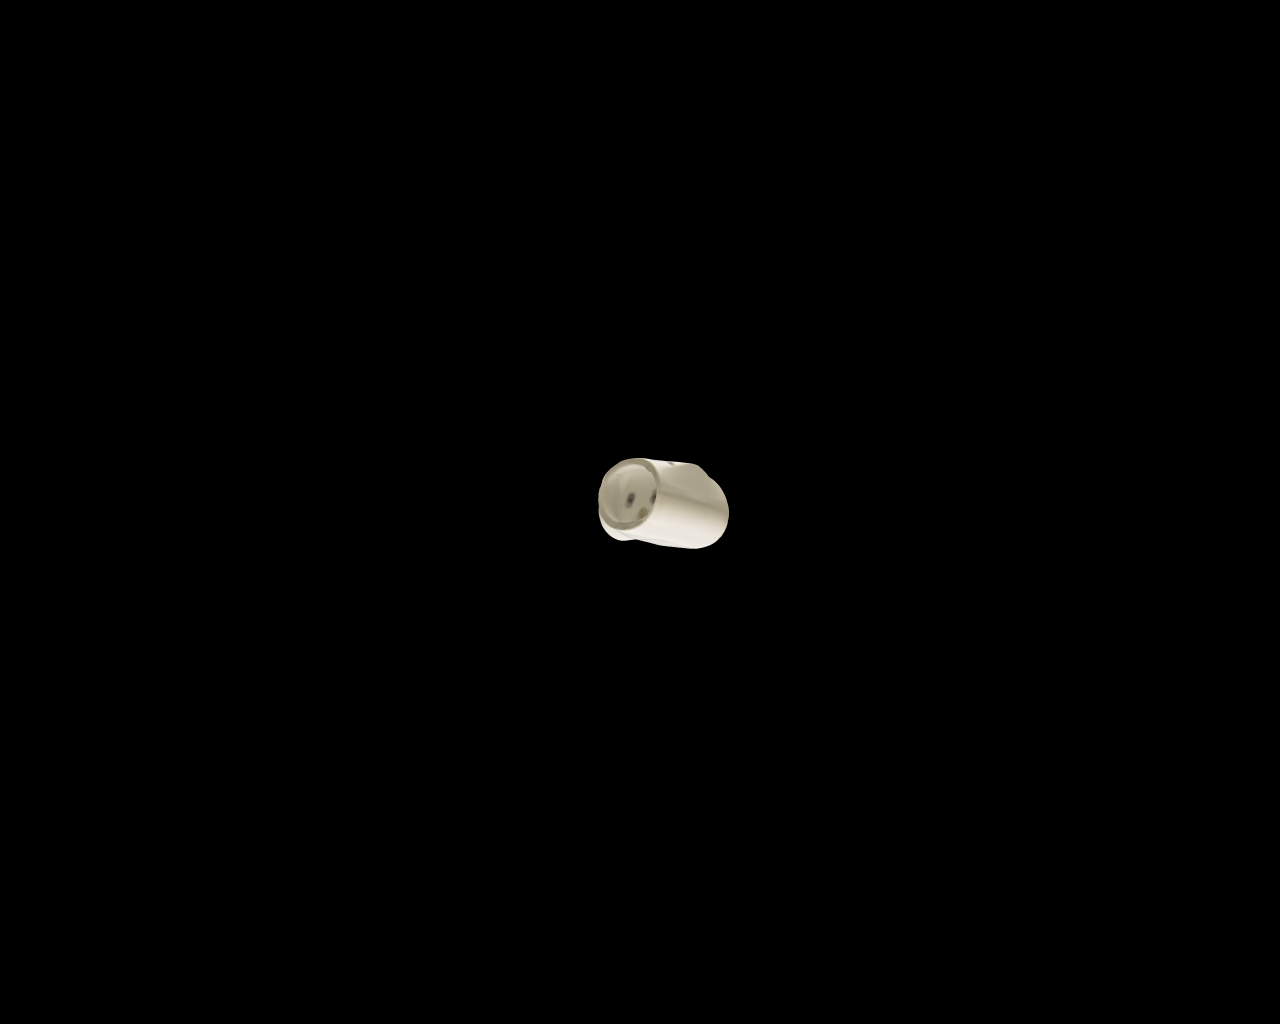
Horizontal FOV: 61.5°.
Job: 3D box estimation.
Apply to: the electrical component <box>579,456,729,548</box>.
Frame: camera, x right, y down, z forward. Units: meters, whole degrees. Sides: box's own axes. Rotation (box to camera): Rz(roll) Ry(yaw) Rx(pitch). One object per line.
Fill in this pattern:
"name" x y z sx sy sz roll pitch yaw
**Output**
"electrical component" 0.001 -0.003 0.650 0.079 0.043 0.077 -8 -14 35
